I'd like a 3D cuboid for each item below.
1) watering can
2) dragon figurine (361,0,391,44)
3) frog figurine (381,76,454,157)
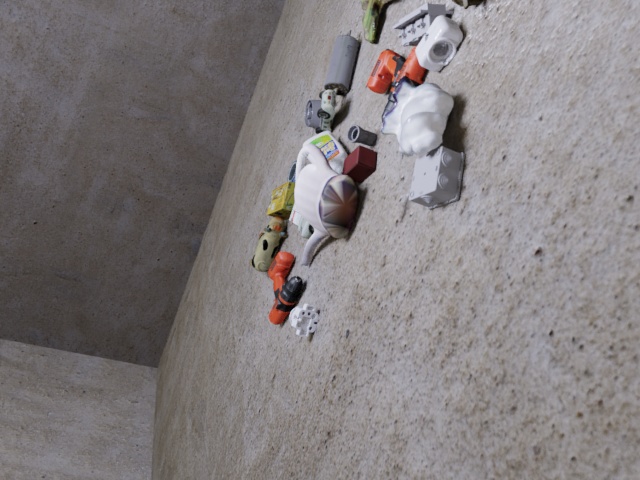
[{"bbox_3d":[0.004,-0.065,1.292,0.227,0.104,0.342,31,129,55],"label":"watering can"},{"bbox_3d":[0.175,-0.658,1.410,0.420,0.122,0.237,-97,14,-52],"label":"dragon figurine"},{"bbox_3d":[0.193,-0.211,0.941,0.136,0.121,0.162,-51,38,14],"label":"frog figurine"}]
